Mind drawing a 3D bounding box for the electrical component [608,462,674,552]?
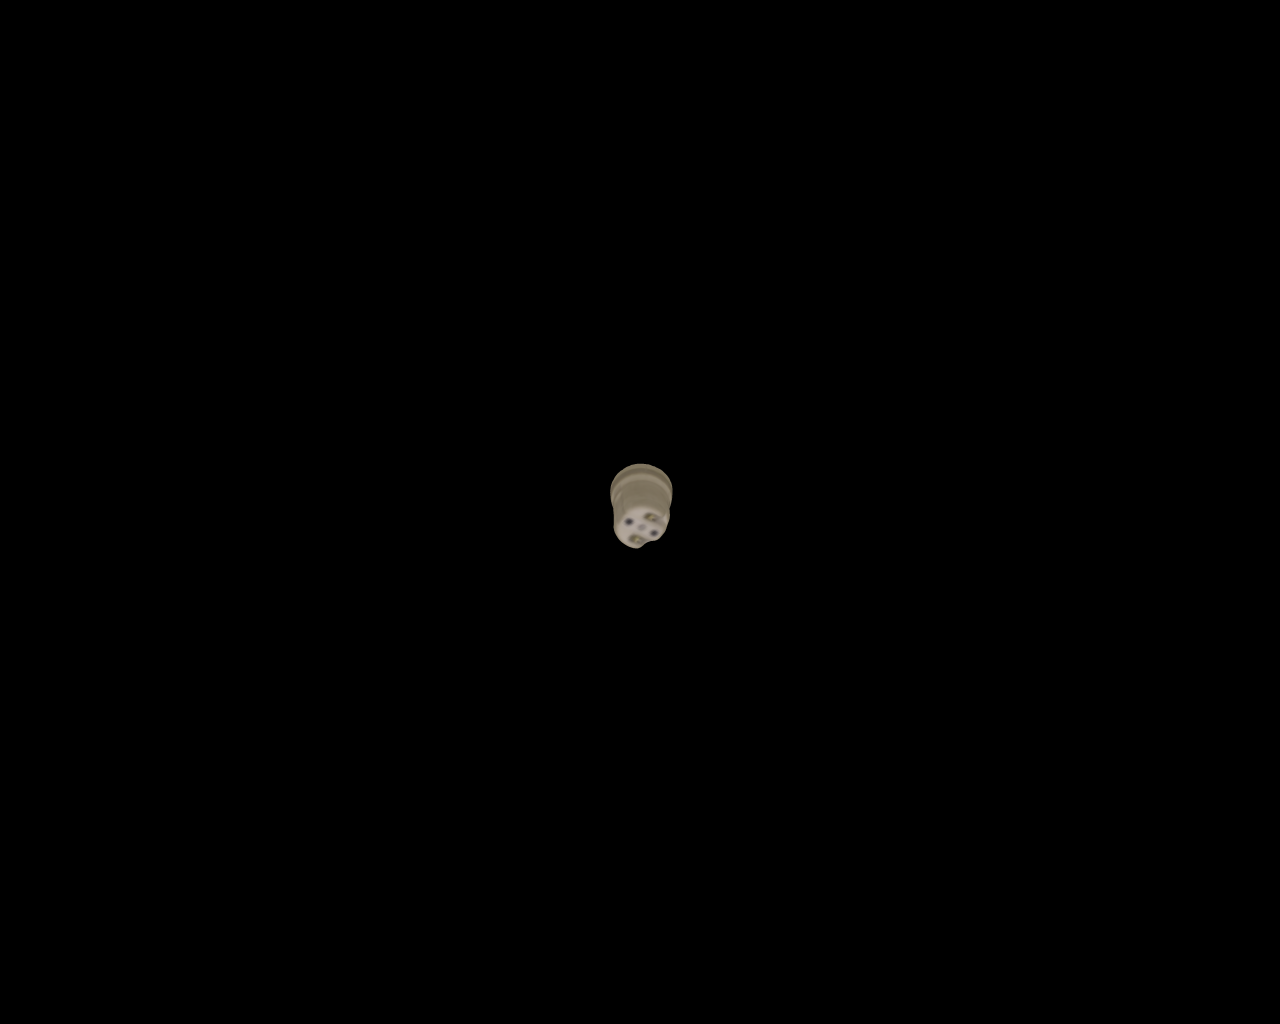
[{"bbox_3d":[0.001,-0.003,0.650,0.040,0.040,0.046,0,32,0],"label":"electrical component"}]
